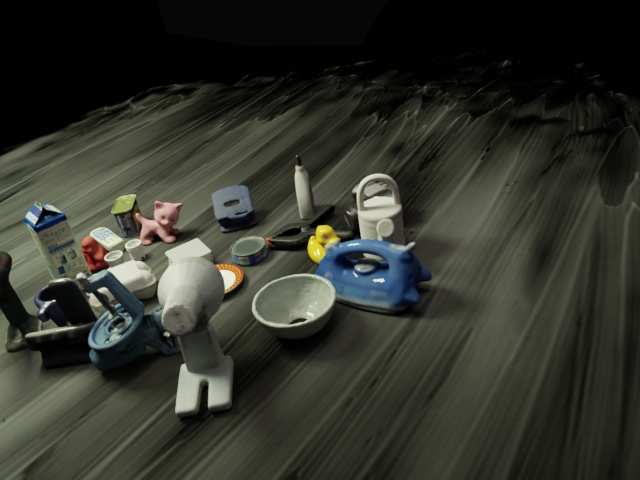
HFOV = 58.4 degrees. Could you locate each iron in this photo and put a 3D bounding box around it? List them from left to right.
[{"bbox_3d":[0.088,0.053,1.163,0.257,0.142,0.119,6,35,24],"label":"iron"}]

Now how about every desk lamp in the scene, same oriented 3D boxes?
[{"bbox_3d":[-0.219,0.161,1.010,0.118,0.214,0.203,-11,31,-2],"label":"desk lamp"}]

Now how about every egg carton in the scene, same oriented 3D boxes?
[{"bbox_3d":[-0.451,0.106,1.303,0.150,0.069,0.107,-23,34,-20],"label":"egg carton"}]

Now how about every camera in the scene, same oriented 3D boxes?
[{"bbox_3d":[0.114,-0.085,1.417,0.137,0.101,0.142,-24,34,-22],"label":"camera"}]

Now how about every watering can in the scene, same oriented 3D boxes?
[{"bbox_3d":[0.137,-0.054,1.271,0.101,0.194,0.172,-21,33,-17],"label":"watering can"}]

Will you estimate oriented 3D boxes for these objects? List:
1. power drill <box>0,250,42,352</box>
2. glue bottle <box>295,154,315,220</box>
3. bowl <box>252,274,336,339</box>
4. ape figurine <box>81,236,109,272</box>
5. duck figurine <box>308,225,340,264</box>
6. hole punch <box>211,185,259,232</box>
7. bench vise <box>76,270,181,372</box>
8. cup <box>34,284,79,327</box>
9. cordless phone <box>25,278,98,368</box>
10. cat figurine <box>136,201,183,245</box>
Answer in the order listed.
[{"bbox_3d":[-0.662,0.125,1.201,0.076,0.209,0.228,-21,33,-16],"label":"power drill"},{"bbox_3d":[-0.044,-0.143,1.487,0.037,0.173,0.078,-6,32,7],"label":"glue bottle"},{"bbox_3d":[-0.045,0.142,1.123,0.167,0.075,0.167,-7,32,5],"label":"bowl"},{"bbox_3d":[-0.569,0.032,1.435,0.077,0.092,0.076,19,42,38],"label":"ape figurine"},{"bbox_3d":[0.012,0.005,1.317,0.078,0.086,0.104,-32,38,-31],"label":"duck figurine"},{"bbox_3d":[-0.228,-0.085,1.526,0.109,0.091,0.101,-15,32,-7],"label":"hole punch"},{"bbox_3d":[-0.359,0.130,1.093,0.208,0.220,0.121,-28,36,-27],"label":"bench vise"},{"bbox_3d":[-0.557,0.154,1.232,0.091,0.095,0.118,-4,32,9],"label":"cup"},{"bbox_3d":[-0.516,0.154,1.134,0.147,0.185,0.094,-12,31,-2],"label":"cordless phone"},{"bbox_3d":[-0.420,-0.054,1.507,0.127,0.118,0.067,-6,32,7],"label":"cat figurine"}]
